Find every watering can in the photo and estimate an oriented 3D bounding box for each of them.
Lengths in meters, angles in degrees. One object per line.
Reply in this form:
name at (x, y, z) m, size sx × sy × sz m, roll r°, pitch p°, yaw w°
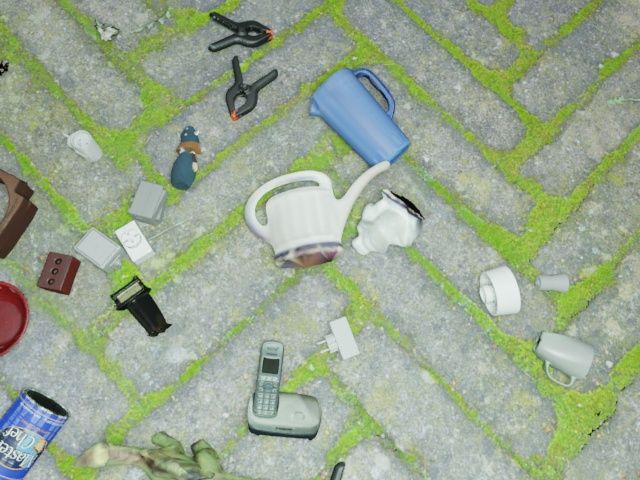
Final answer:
watering can at (0.003, -0.058, 1.148) m, size 0.347 × 0.103 × 0.227 m, roll -12°, pitch 73°, yaw 4°

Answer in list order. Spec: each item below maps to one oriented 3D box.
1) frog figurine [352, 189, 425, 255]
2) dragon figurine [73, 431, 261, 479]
frog figurine at (0.152, -0.026, 1.179) m, size 0.137 × 0.124 × 0.157 m, roll 34°, pitch 109°, yaw -2°
dragon figurine at (-0.224, 0.422, 0.915) m, size 0.410 × 0.238 × 0.124 m, roll 11°, pitch 68°, yaw 1°
